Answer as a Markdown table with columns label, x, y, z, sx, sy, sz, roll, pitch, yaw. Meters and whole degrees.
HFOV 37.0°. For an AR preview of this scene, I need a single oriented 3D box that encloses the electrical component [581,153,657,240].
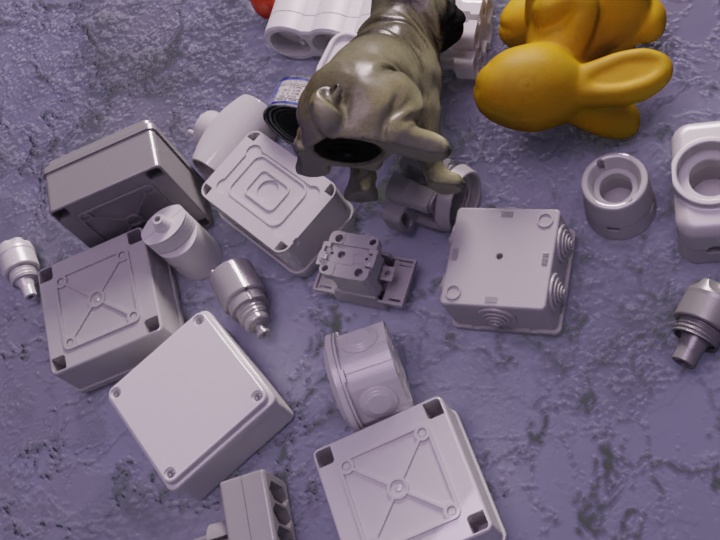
| label | x | y | z | sx | sy | sz | roll | pitch | yaw |
| --- | --- | --- | --- | --- | --- | --- | --- | --- | --- |
| electrical component | 0.200 | -0.058 | 0.833 | 0.055 | 0.047 | 0.055 | -8 | 64 | 17 |

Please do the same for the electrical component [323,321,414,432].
| label | x | y | z | sx | sy | sz | roll | pitch | yaw |
| --- | --- | --- | --- | --- | --- | --- | --- | --- | --- |
| electrical component | 0.006 | 0.081 | 0.821 | 0.051 | 0.080 | 0.080 | -19 | 61 | 5 |

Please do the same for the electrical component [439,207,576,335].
| label | x | y | z | sx | sy | sz | roll | pitch | yaw |
| --- | --- | --- | --- | --- | --- | --- | --- | --- | --- |
| electrical component | 0.114 | -0.001 | 0.834 | 0.100 | 0.048 | 0.099 | 3 | 67 | 25 |

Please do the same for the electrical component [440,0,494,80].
| label | x | y | z | sx | sy | sz | roll | pitch | yaw |
| --- | --- | --- | --- | --- | --- | --- | --- | --- | --- |
| electrical component | 0.080 | -0.206 | 0.939 | 0.057 | 0.058 | 0.078 | 7 | 70 | 19 |

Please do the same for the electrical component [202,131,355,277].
| label | x | y | z | sx | sy | sz | roll | pitch | yaw |
| --- | --- | --- | --- | --- | --- | --- | --- | --- | --- |
| electrical component | -0.069 | -0.056 | 0.924 | 0.113 | 0.057 | 0.078 | 37 | 82 | 30 |

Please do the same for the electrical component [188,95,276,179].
| label | x | y | z | sx | sy | sz | roll | pitch | yaw |
| --- | --- | --- | --- | --- | --- | --- | --- | --- | --- |
| electrical component | -0.125 | -0.122 | 0.982 | 0.079 | 0.044 | 0.077 | 26 | 73 | 34 |

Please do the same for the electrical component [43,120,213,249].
| label | x | y | z | sx | sy | sz | roll | pitch | yaw |
| --- | --- | --- | --- | --- | --- | --- | --- | --- | --- |
| electrical component | -0.202 | -0.065 | 0.946 | 0.109 | 0.108 | 0.056 | -22 | 59 | 9 |

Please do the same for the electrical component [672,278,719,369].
| label | x | y | z | sx | sy | sz | roll | pitch | yaw |
| --- | --- | --- | --- | --- | --- | --- | --- | --- | --- |
| electrical component | 0.246 | 0.041 | 0.773 | 0.043 | 0.043 | 0.062 | 25 | 77 | 28 |

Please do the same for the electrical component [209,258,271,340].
| label | x | y | z | sx | sy | sz | roll | pitch | yaw |
| --- | --- | --- | --- | --- | --- | --- | --- | --- | --- |
| electrical component | -0.097 | 0.025 | 0.906 | 0.040 | 0.040 | 0.078 | -34 | 59 | 3 |

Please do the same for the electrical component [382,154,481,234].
| label | x | y | z | sx | sy | sz | roll | pitch | yaw |
| --- | --- | --- | --- | --- | --- | --- | --- | --- | --- |
| electrical component | 0.062 | -0.063 | 0.880 | 0.057 | 0.058 | 0.078 | 20 | 75 | 30 |

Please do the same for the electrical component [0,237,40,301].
| label | x | y | z | sx | sy | sz | roll | pitch | yaw |
| --- | --- | --- | --- | --- | --- | --- | --- | --- | --- |
| electrical component | -0.315 | 0.001 | 1.000 | 0.035 | 0.035 | 0.061 | -31 | 62 | 4 |

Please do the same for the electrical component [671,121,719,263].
| label | x | y | z | sx | sy | sz | roll | pitch | yaw |
| --- | --- | --- | --- | --- | --- | --- | --- | --- | --- |
| electrical component | 0.263 | -0.061 | 0.804 | 0.054 | 0.059 | 0.095 | -4 | 65 | 18 |

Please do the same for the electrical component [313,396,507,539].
| label | x | y | z | sx | sy | sz | roll | pitch | yaw |
| --- | --- | --- | --- | --- | --- | --- | --- | --- | --- |
| electrical component | 0.035 | 0.165 | 0.784 | 0.109 | 0.056 | 0.108 | -25 | 60 | 8 |

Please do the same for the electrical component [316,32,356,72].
| label | x | y | z | sx | sy | sz | roll | pitch | yaw |
| --- | --- | --- | --- | --- | --- | --- | --- | --- | --- |
| electrical component | 0.018 | -0.164 | 0.941 | 0.095 | 0.059 | 0.053 | 18 | 74 | 26 |

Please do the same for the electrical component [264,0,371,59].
| label | x | y | z | sx | sy | sz | roll | pitch | yaw |
| --- | --- | --- | --- | --- | --- | --- | --- | --- | --- |
| electrical component | -0.015 | -0.236 | 0.990 | 0.138 | 0.052 | 0.073 | 8 | 70 | 22 |

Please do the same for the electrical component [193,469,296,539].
| label | x | y | z | sx | sy | sz | roll | pitch | yaw |
| --- | --- | --- | --- | --- | --- | --- | --- | --- | --- |
| electrical component | -0.092 | 0.206 | 0.817 | 0.076 | 0.047 | 0.083 | -19 | 61 | 10 |

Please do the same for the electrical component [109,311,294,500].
| label | x | y | z | sx | sy | sz | roll | pitch | yaw |
| --- | --- | --- | --- | --- | --- | --- | --- | --- | --- |
| electrical component | -0.129 | 0.109 | 0.870 | 0.109 | 0.056 | 0.108 | -41 | 60 | -2 |

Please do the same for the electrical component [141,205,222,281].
| label | x | y | z | sx | sy | sz | roll | pitch | yaw |
| --- | --- | --- | --- | --- | --- | --- | --- | --- | --- |
| electrical component | -0.156 | -0.026 | 0.928 | 0.043 | 0.081 | 0.043 | -8 | 64 | 17 |

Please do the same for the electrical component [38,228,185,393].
| label | x | y | z | sx | sy | sz | roll | pitch | yaw |
| --- | --- | --- | --- | --- | --- | --- | --- | --- | --- |
| electrical component | -0.215 | 0.035 | 0.935 | 0.109 | 0.056 | 0.108 | -23 | 61 | 9 |

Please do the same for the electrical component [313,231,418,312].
| label | x | y | z | sx | sy | sz | roll | pitch | yaw |
| --- | --- | --- | --- | --- | --- | --- | --- | --- | --- |
| electrical component | 0.000 | 0.000 | 0.870 | 0.081 | 0.064 | 0.042 | 10 | 71 | 23 |
